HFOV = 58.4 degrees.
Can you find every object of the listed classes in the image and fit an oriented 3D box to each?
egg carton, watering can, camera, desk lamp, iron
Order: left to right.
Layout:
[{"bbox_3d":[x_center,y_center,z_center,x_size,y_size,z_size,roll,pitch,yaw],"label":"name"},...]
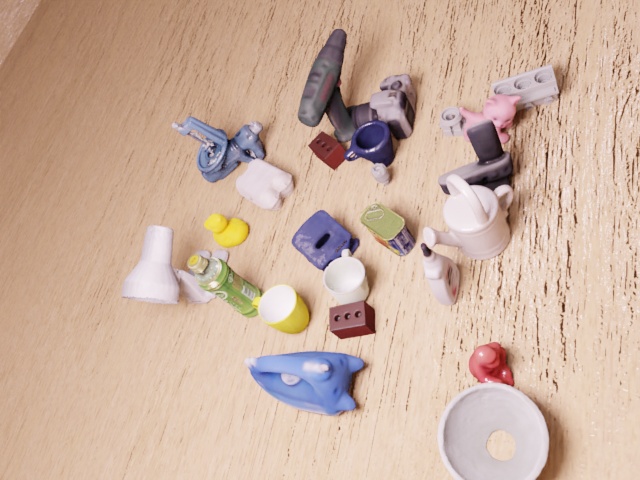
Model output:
[{"bbox_3d":[-0.331,0.073,1.296,0.117,0.214,0.203,-2,61,29],"label":"desk lamp"},{"bbox_3d":[-0.137,-0.136,1.408,0.149,0.070,0.107,29,79,39],"label":"egg carton"},{"bbox_3d":[-0.056,0.249,1.077,0.257,0.142,0.119,-2,61,29],"label":"iron"},{"bbox_3d":[0.144,-0.311,1.333,0.136,0.101,0.143,-4,60,28],"label":"camera"},{"bbox_3d":[0.270,-0.044,1.034,0.100,0.195,0.173,31,80,39],"label":"watering can"}]

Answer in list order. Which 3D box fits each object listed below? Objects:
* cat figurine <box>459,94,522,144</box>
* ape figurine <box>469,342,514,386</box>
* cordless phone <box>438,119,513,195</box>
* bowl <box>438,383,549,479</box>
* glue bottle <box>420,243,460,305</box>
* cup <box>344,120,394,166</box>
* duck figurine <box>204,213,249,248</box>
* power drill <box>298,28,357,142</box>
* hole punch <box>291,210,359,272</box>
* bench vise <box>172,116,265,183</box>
[{"bbox_3d":[0.347,-0.258,1.172,0.127,0.118,0.067,8,66,33],"label":"cat figurine"},{"bbox_3d":[0.278,0.202,0.945,0.075,0.092,0.078,15,70,36],"label":"ape figurine"},{"bbox_3d":[0.287,-0.158,1.101,0.147,0.186,0.094,-23,53,16],"label":"cordless phone"},{"bbox_3d":[0.273,0.314,0.891,0.167,0.075,0.167,-14,56,22],"label":"bowl"},{"bbox_3d":[0.210,0.051,1.024,0.037,0.174,0.078,-4,60,28],"label":"glue bottle"},{"bbox_3d":[0.117,-0.198,1.283,0.117,0.095,0.091,-36,50,6],"label":"cup"},{"bbox_3d":[-0.231,-0.032,1.387,0.104,0.086,0.077,1,62,30],"label":"duck figurine"},{"bbox_3d":[0.037,-0.341,1.342,0.075,0.209,0.230,14,70,36],"label":"power drill"},{"bbox_3d":[0.011,0.004,1.221,0.109,0.091,0.100,-48,50,-4],"label":"hole punch"},{"bbox_3d":[-0.257,-0.262,1.456,0.207,0.220,0.121,-41,50,2],"label":"bench vise"}]
